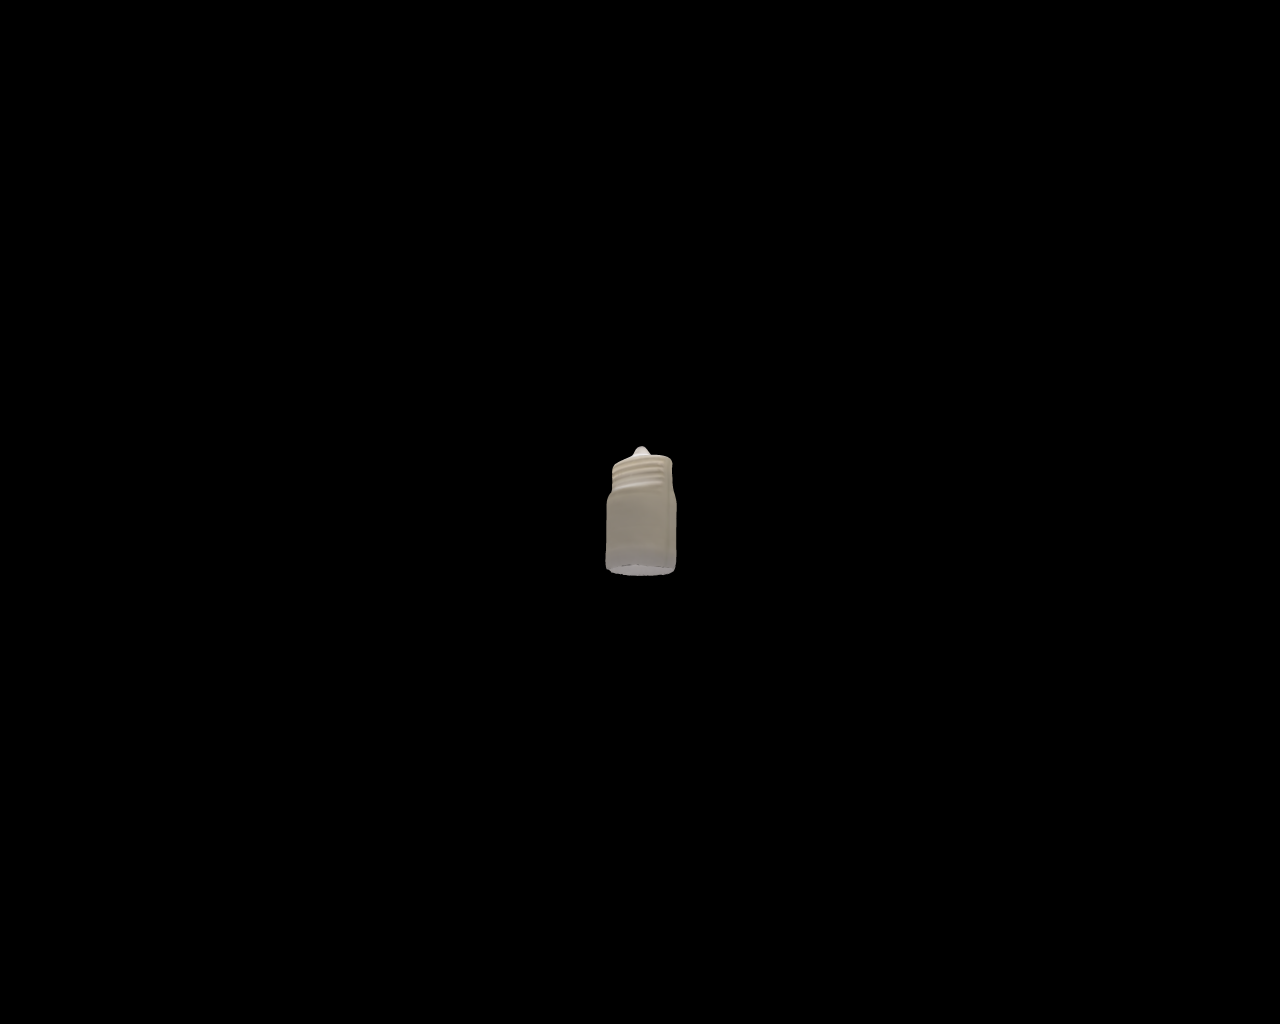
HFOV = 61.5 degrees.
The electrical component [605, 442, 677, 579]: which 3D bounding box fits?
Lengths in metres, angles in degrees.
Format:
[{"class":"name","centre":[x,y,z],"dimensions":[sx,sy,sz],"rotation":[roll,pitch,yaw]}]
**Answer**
[{"class":"electrical component","centre":[0.001,-0.003,0.650],"dimensions":[0.043,0.081,0.043],"rotation":[0,-13,0]}]
